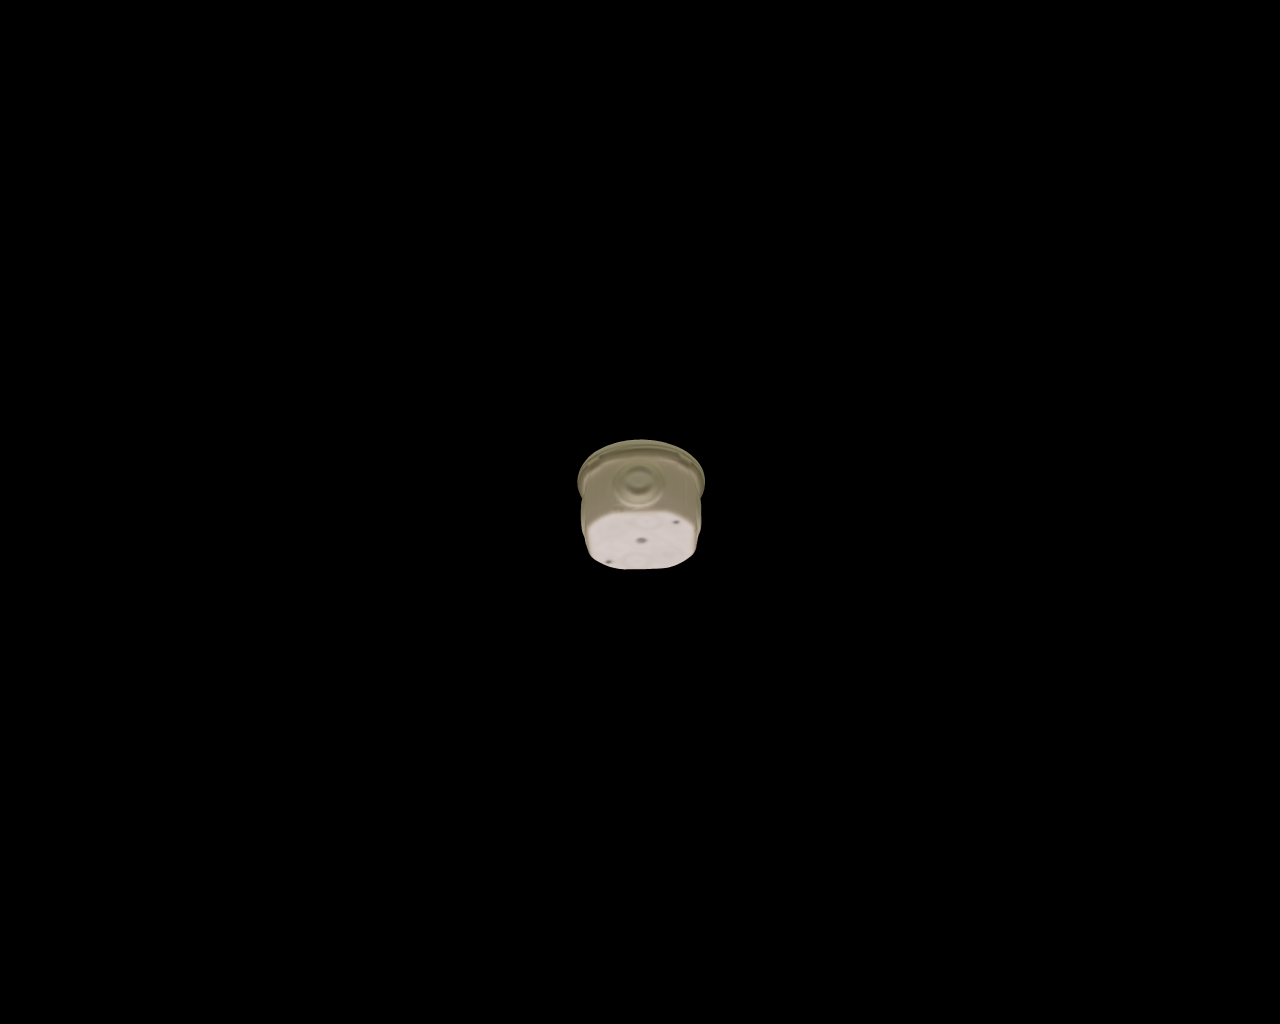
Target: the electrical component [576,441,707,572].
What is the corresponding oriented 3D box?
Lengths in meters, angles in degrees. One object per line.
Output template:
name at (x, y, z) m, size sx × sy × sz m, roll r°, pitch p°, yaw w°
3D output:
electrical component at (0.001, -0.003, 0.650) m, size 0.080 × 0.051 × 0.080 m, roll 0°, pitch -34°, yaw 0°
